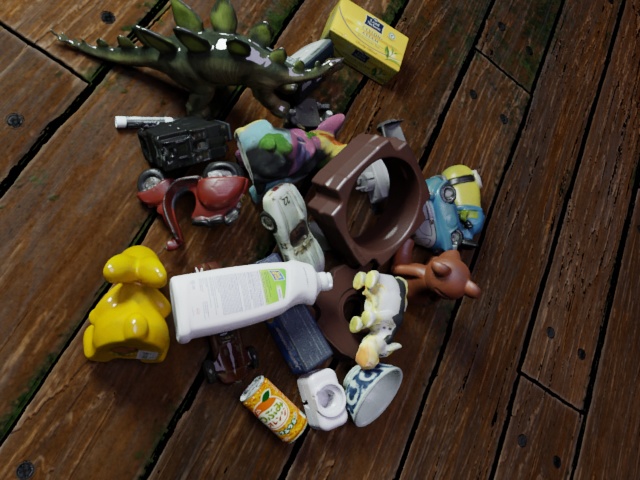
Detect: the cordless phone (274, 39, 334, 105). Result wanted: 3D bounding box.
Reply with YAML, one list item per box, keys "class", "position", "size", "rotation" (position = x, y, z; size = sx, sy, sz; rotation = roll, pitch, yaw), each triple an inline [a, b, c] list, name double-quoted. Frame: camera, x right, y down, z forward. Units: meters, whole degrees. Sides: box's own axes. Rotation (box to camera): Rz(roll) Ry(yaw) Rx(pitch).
- class: "cordless phone"
  position: [-0.081, -0.354, 1.028]
  size: [0.184, 0.088, 0.146]
  rotation: [29, 52, 10]

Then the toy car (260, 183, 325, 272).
- class: "toy car"
  position: [-0.043, -0.001, 0.921]
  size: [0.073, 0.056, 0.201]
  rotation: [-46, 127, -38]

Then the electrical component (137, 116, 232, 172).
- class: "electrical component"
  position: [-0.216, -0.163, 0.881]
  size: [0.134, 0.115, 0.058]
  rotation: [-22, 121, -29]

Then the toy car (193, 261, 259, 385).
- class: "toy car"
  position: [-0.160, 0.133, 0.868]
  size: [0.089, 0.053, 0.202]
  rotation: [-11, 83, -25]

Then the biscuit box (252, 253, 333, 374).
- class: "biscuit box"
  position: [-0.058, 0.127, 0.912]
  size: [0.063, 0.059, 0.202]
  rotation: [-28, 89, -29]

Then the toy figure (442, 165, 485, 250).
- class: "toy figure"
  position: [0.297, -0.070, 1.126]
  size: [0.089, 0.082, 0.180]
  rotation: [12, 74, -25]

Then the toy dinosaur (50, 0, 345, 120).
- class: "toy dinosaur"
  position: [-0.195, -0.297, 0.886]
  size: [0.472, 0.198, 0.105]
  rotation: [1, 61, 8]

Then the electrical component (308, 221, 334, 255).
- class: "electrical component"
  position: [-0.002, -0.003, 0.996]
  size: [0.094, 0.021, 0.063]
  rotation: [-4, 78, -27]

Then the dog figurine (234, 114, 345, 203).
- class: "dog figurine"
  position: [-0.035, -0.162, 0.942]
  size: [0.219, 0.191, 0.108]
  rotation: [-23, 81, -13]

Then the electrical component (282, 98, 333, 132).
- class: "electrical component"
  position: [-0.022, -0.239, 1.038]
  size: [0.102, 0.045, 0.078]
  rotation: [2, 77, -25]

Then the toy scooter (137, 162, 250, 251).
- class: "toy scooter"
  position: [-0.203, -0.052, 0.870]
  size: [0.184, 0.075, 0.135]
  rotation: [-6, 81, 0]

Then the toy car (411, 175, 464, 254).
- class: "toy car"
  position: [0.215, -0.044, 1.073]
  size: [0.103, 0.109, 0.161]
  rotation: [-10, 90, -13]

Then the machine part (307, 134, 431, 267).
- class: "machine part"
  position: [0.089, -0.071, 0.958]
  size: [0.201, 0.087, 0.201]
  rotation: [-45, 129, -15]

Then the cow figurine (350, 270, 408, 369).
- class: "cow figurine"
  position: [0.106, 0.140, 0.923]
  size: [0.098, 0.068, 0.167]
  rotation: [13, 72, -25]

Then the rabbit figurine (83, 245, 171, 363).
- class: "rabbit figurine"
  position: [-0.277, 0.079, 0.785]
  size: [0.122, 0.162, 0.173]
  rotation: [6, 56, -12]

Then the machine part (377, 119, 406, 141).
- class: "machine part"
  position: [0.155, -0.183, 1.113]
  size: [0.084, 0.039, 0.139]
  rotation: [-4, 79, -21]

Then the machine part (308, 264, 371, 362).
- class: "machine part"
  position: [0.060, 0.130, 0.971]
  size: [0.179, 0.056, 0.179]
  rotation: [6, 74, -23]

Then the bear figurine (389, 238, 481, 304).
- class: "bear figurine"
  position: [0.209, 0.052, 0.984]
  size: [0.120, 0.196, 0.132]
  rotation: [30, 64, -12]

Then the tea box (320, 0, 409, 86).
- class: "tea box"
  position: [0.092, -0.414, 1.127]
  size: [0.169, 0.068, 0.098]
  rotation: [23, 68, -17]
